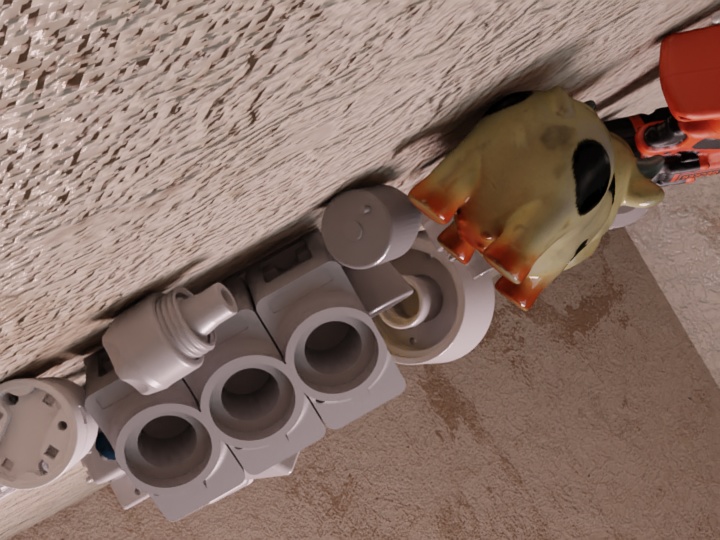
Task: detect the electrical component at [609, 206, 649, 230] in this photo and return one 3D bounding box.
[{"bbox_3d":[0.213,-0.074,0.949,0.080,0.080,0.051,-28,179,-17],"label":"electrical component"}]

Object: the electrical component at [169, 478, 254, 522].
[{"bbox_3d":[-0.141,0.137,0.876,0.057,0.113,0.078,-23,172,-45],"label":"electrical component"}]

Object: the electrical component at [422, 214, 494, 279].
[{"bbox_3d":[0.073,-0.024,0.767,0.043,0.062,0.043,-29,175,-3],"label":"electrical component"}]

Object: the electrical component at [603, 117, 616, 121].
[{"bbox_3d":[0.192,-0.091,0.858,0.045,0.045,0.055,-25,173,-39],"label":"electrical component"}]

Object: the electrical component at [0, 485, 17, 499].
[{"bbox_3d":[-0.206,0.103,0.581,0.040,0.046,0.040,-29,175,-3],"label":"electrical component"}]

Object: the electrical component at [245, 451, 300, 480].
[{"bbox_3d":[-0.078,0.096,0.801,0.109,0.056,0.108,-23,-139,57],"label":"electrical component"}]

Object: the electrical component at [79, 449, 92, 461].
[{"bbox_3d":[-0.205,0.107,0.639,0.079,0.044,0.077,-26,174,-34],"label":"electrical component"}]

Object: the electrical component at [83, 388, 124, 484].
[{"bbox_3d":[-0.164,0.106,0.741,0.061,0.061,0.096,-30,175,8],"label":"electrical component"}]

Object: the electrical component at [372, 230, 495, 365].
[{"bbox_3d":[0.044,0.023,0.839,0.108,0.108,0.060,-32,168,26],"label":"electrical component"}]

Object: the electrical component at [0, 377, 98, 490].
[{"bbox_3d":[-0.167,0.082,0.558,0.055,0.055,0.047,-29,178,2],"label":"electrical component"}]

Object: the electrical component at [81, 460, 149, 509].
[{"bbox_3d":[-0.185,0.137,0.812,0.047,0.083,0.076,-33,174,30],"label":"electrical component"}]

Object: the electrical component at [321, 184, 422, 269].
[{"bbox_3d":[0.012,-0.025,0.560,0.040,0.040,0.078,-32,174,27],"label":"electrical component"}]

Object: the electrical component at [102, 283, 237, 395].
[{"bbox_3d":[-0.089,0.029,0.521,0.062,0.043,0.043,-32,174,12],"label":"electrical component"}]

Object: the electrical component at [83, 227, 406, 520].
[{"bbox_3d":[-0.062,0.058,0.586,0.150,0.089,0.061,-29,-156,-1],"label":"electrical component"}]

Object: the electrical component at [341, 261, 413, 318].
[{"bbox_3d":[0.000,0.000,0.647,0.045,0.055,0.045,-29,175,-3],"label":"electrical component"}]

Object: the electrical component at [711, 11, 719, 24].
[{"bbox_3d":[0.190,-0.130,0.471,0.077,0.047,0.065,-29,175,-5],"label":"electrical component"}]
